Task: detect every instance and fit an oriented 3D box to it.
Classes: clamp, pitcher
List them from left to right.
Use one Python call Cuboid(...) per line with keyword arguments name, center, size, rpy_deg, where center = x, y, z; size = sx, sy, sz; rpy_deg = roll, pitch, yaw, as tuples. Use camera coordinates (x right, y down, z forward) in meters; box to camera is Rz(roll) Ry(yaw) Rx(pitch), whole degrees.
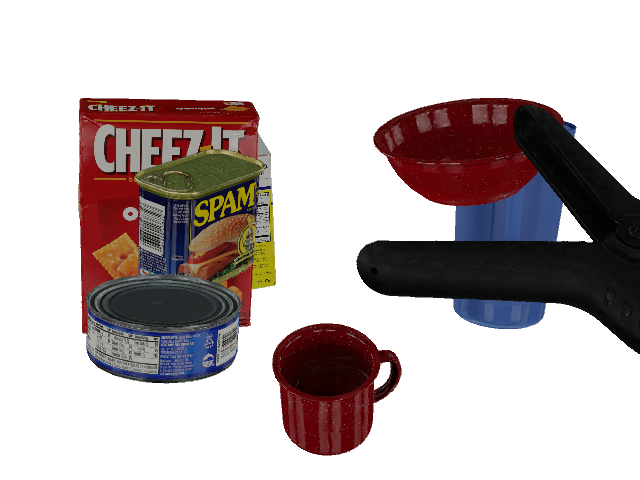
Cuboid(name="pitcher", center=(0.215, -0.023, 1.235), size=(0.149, 0.243, 0.145), rpy_deg=(-6, 17, -32))
Cuboid(name="clamp", center=(0.133, 0.013, 0.487), size=(0.210, 0.036, 0.164), rpy_deg=(31, 49, 31))

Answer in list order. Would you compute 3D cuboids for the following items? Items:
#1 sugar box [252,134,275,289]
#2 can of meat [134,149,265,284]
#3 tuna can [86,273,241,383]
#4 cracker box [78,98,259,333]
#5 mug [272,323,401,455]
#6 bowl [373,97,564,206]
Cuboid(name="sugar box", center=(-0.086, -0.037, 1.328), size=(0.048, 0.176, 0.093), rpy_deg=(-9, 24, -11))
Cuboid(name="can of meat", center=(-0.090, -0.014, 0.795), size=(0.058, 0.084, 0.101), rpy_deg=(20, 27, 31))
Cuboid(name="tuna can", center=(-0.088, 0.048, 0.598), size=(0.086, 0.034, 0.086), rpy_deg=(4, 17, -1))
Cuboid(name="cracker box", center=(-0.144, -0.022, 1.007), size=(0.164, 0.214, 0.072), rpy_deg=(-1, 20, -12))
Cuboid(name="mug", center=(0.017, 0.130, 0.941), size=(0.117, 0.081, 0.093), rpy_deg=(-17, 41, -18))
Cuboid(name="bowl", center=(0.129, -0.072, 0.920), size=(0.162, 0.055, 0.162), rpy_deg=(-8, 24, 3))
